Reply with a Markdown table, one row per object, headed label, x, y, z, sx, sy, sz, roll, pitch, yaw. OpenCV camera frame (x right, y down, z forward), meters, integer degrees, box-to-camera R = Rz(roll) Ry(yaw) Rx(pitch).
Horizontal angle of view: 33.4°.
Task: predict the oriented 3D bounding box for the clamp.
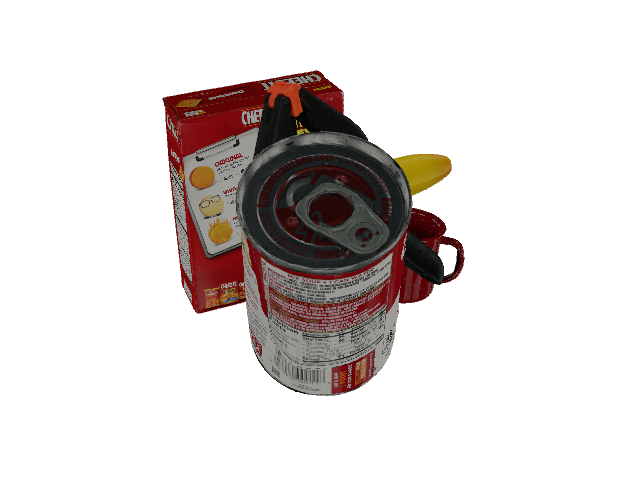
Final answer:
| label | x | y | z | sx | sy | sz | roll | pitch | yaw |
| --- | --- | --- | --- | --- | --- | --- | --- | --- | --- |
| clamp | -0.001 | -0.011 | 0.654 | 0.120 | 0.171 | 0.039 | -39 | 22 | -22 |

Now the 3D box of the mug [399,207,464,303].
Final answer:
| label | x | y | z | sx | sy | sz | roll | pitch | yaw |
| --- | --- | --- | --- | --- | --- | --- | --- | --- | --- |
| mug | 0.101 | 0.018 | 1.188 | 0.117 | 0.081 | 0.093 | 6 | 25 | 3 |

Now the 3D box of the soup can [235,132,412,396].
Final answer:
| label | x | y | z | sx | sy | sz | roll | pitch | yaw |
| --- | --- | --- | --- | --- | --- | --- | --- | --- | --- |
| soup can | 0.001 | 0.014 | 0.448 | 0.068 | 0.068 | 0.102 | 0 | -36 | 0 |

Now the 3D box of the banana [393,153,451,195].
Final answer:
| label | x | y | z | sx | sy | sz | roll | pitch | yaw |
| --- | --- | --- | --- | --- | --- | --- | --- | --- | --- |
| banana | 0.031 | -0.015 | 0.860 | 0.069 | 0.197 | 0.037 | 35 | -30 | 6 |

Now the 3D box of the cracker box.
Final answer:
| label | x | y | z | sx | sy | sz | roll | pitch | yaw |
| --- | --- | --- | --- | --- | --- | --- | --- | --- | --- |
| cracker box | -0.063 | -0.048 | 1.056 | 0.164 | 0.214 | 0.072 | -13 | 33 | -18 |
